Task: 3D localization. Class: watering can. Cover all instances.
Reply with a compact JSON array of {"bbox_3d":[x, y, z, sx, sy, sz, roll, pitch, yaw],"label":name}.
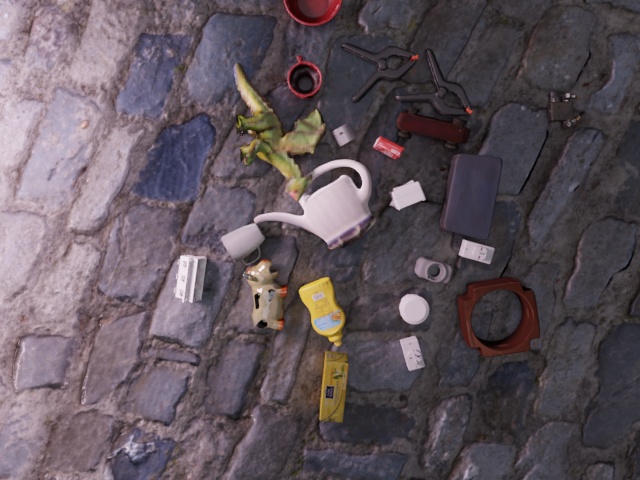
[{"bbox_3d":[0.004,-0.072,1.422,0.345,0.224,0.104,-33,-1,14],"label":"watering can"}]

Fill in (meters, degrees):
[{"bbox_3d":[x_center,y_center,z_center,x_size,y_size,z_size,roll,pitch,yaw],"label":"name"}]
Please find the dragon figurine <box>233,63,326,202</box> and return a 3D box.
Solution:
[{"bbox_3d":[-0.106,-0.306,1.407,0.243,0.414,0.121,-4,-11,-9],"label":"dragon figurine"}]
